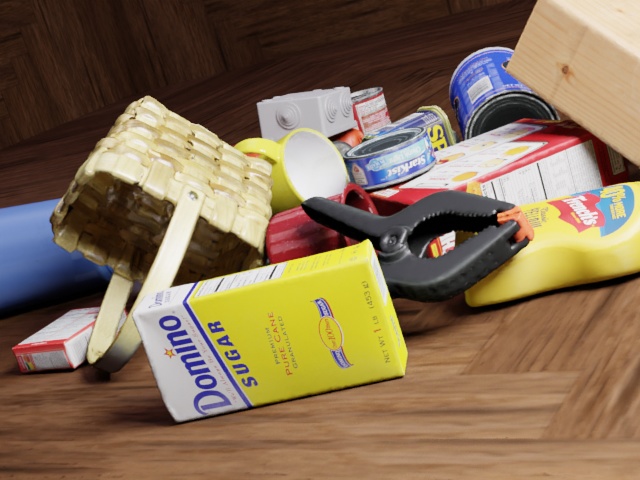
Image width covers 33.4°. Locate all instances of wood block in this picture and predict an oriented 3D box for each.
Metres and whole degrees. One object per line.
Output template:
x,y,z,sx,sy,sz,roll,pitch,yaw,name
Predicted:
0.277,-0.135,0.919,0.206,0.091,0.090,41,46,22,wood block

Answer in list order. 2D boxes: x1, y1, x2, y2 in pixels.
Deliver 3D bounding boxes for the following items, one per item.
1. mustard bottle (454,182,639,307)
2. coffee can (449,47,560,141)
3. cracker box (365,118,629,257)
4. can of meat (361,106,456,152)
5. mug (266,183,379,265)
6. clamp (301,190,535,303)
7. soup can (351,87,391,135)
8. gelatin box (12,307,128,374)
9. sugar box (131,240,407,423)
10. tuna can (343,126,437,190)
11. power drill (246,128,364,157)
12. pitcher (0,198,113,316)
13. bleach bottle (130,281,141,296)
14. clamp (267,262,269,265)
0.201,-0.003,0.809,0.192,0.058,0.096,-12,24,15,mustard bottle
0.201,-0.142,1.176,0.103,0.103,0.140,-15,27,8,coffee can
0.155,-0.049,1.008,0.213,0.072,0.164,-23,14,-16,cracker box
0.098,-0.079,1.123,0.083,0.102,0.058,-26,16,-24,can of meat
0.005,0.015,0.936,0.082,0.093,0.117,-16,45,23,mug
0.058,0.004,0.811,0.210,0.036,0.164,-21,44,24,clamp
0.061,-0.138,1.376,0.068,0.102,0.068,-16,15,4,soup can
-0.233,0.093,1.009,0.073,0.030,0.089,-9,16,34,gelatin box
-0.035,0.067,0.756,0.176,0.093,0.048,-15,16,11,sugar box
0.066,-0.078,1.012,0.086,0.034,0.086,-18,14,5,tuna can
-0.061,-0.090,1.264,0.185,0.057,0.187,-6,14,35,power drill
-0.357,0.025,1.240,0.243,0.145,0.149,-12,27,5,pitcher
-0.164,-0.007,1.237,0.102,0.068,0.251,-15,13,5,bleach bottle
-0.007,0.001,1.064,0.171,0.039,0.120,-25,14,-23,clamp
